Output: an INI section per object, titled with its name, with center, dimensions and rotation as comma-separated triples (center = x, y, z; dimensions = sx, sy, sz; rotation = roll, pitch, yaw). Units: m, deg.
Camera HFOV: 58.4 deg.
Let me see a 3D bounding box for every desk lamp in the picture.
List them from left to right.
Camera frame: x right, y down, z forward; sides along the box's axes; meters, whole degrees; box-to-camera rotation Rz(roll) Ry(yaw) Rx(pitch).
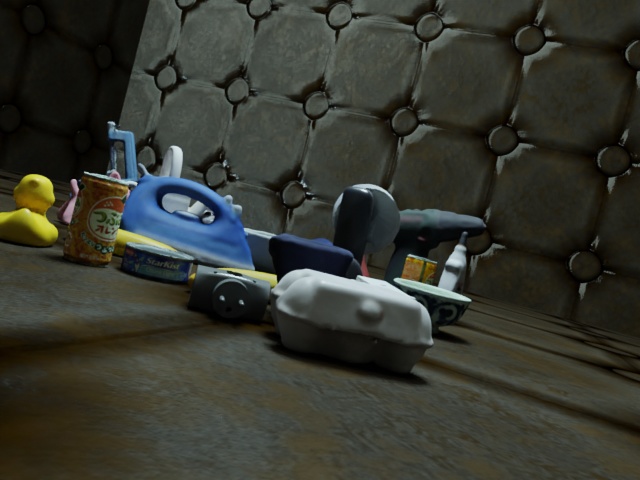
[desk lamp]
center = 0.061, -0.001, 1.077
dimensions = 0.118, 0.213, 0.203
rotation = 14, 1, -8

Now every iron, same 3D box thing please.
[iron]
center = -0.223, -0.037, 0.999
dimensions = 0.258, 0.141, 0.118
rotation = 15, 1, -1

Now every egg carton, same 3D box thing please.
[egg carton]
center = 0.028, 0.075, 0.543
dimensions = 0.150, 0.069, 0.107
rotation = 14, 1, -14

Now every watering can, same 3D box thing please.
[watering can]
center = -0.296, -0.085, 1.118
dimensions = 0.100, 0.194, 0.174
rotation = 16, 2, 42

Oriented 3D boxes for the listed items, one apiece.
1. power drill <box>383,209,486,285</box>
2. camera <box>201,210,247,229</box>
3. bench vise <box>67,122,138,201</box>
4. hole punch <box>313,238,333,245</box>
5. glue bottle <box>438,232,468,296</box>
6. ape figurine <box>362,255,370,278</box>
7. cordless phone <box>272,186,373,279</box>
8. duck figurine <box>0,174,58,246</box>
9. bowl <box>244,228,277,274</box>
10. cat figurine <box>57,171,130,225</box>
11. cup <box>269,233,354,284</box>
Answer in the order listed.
[power drill]
center = 0.196, 0.035, 1.148
dimensions = 0.229, 0.208, 0.076
rotation = 15, 1, 21
[camera]
center = -0.208, -0.016, 1.217
dimensions = 0.137, 0.101, 0.142
rotation = 14, 1, -33
[bench vise]
center = -0.424, -0.135, 1.257
dimensions = 0.208, 0.220, 0.121
rotation = 14, 1, -39
[hole punch]
center = -0.033, 0.034, 1.259
dimensions = 0.101, 0.091, 0.108
rotation = 14, 1, -25
[glue bottle]
center = 0.248, 0.068, 1.066
dimensions = 0.037, 0.173, 0.078
rotation = 15, 1, 27
[ape figurine]
center = 0.057, 0.062, 0.992
dimensions = 0.078, 0.092, 0.076
rotation = 14, 1, -18
[cordless phone]
center = 0.008, 0.003, 0.879
dimensions = 0.147, 0.185, 0.094
rotation = 15, 1, 23
[duck figurine]
center = -0.368, -0.041, 0.728
dimensions = 0.078, 0.086, 0.104
rotation = 14, 1, -21
[bowl]
center = -0.099, 0.027, 1.130
dimensions = 0.167, 0.075, 0.167
rotation = 15, 1, 0
[cat figurine]
center = -0.420, -0.078, 1.091
dimensions = 0.128, 0.118, 0.067
rotation = 14, 2, -44
[cup]
center = -0.026, 0.045, 0.670
dimensions = 0.117, 0.095, 0.092
rotation = 16, 1, 39
